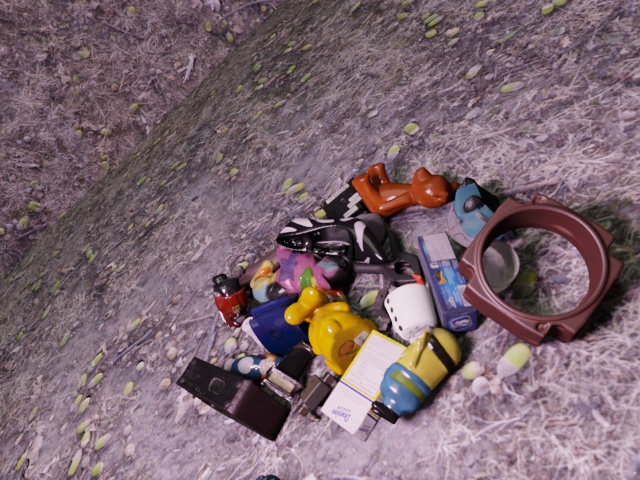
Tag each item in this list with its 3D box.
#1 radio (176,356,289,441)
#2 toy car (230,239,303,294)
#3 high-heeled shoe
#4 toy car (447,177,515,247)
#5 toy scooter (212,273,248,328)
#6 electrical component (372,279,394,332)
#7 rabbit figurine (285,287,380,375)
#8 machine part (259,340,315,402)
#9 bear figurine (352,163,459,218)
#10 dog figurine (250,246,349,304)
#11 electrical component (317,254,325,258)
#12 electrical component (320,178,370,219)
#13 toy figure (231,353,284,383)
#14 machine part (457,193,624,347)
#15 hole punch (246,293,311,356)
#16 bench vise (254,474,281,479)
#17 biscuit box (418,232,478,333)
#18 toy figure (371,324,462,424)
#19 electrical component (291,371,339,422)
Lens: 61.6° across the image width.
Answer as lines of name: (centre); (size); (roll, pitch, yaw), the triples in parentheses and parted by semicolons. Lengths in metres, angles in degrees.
radio: (-0.183, 0.315, 1.088); (0.230, 0.131, 0.073); (5, 56, 46)
toy car: (-0.125, 0.065, 1.320); (0.202, 0.089, 0.053); (-33, 32, 12)
high-heeled shoe: (0.017, 0.010, 1.123); (0.145, 0.086, 0.249); (-25, 33, -23)
toy car: (0.290, -0.041, 1.022); (0.103, 0.109, 0.162); (-49, 22, 24)
toy scooter: (-0.207, 0.152, 1.263); (0.075, 0.135, 0.184); (-19, 8, -16)
electrical component: (0.127, 0.127, 1.036); (0.021, 0.063, 0.094); (-2, 54, 43)
rabbit figurine: (0.003, 0.157, 1.044); (0.122, 0.162, 0.173); (-51, 40, 7)
machine part: (-0.057, 0.256, 1.063); (0.084, 0.039, 0.139); (23, 37, 12)
bear figurine: (0.190, -0.117, 1.172); (0.196, 0.131, 0.120); (-17, 16, 41)
dog figurine: (-0.035, 0.099, 1.188); (0.191, 0.108, 0.219); (-50, 39, -10)
electrical component: (-0.003, -0.004, 1.307); (0.075, 0.047, 0.119); (-50, 36, -9)
electrical component: (0.073, -0.073, 1.297); (0.115, 0.058, 0.134); (-40, 36, 9)
toy figure: (-0.120, 0.272, 1.138); (0.155, 0.058, 0.064); (-12, 84, 34)
machine part: (0.335, 0.043, 0.830); (0.202, 0.087, 0.201); (37, 80, 21)
hole punch: (-0.080, 0.183, 1.144); (0.142, 0.115, 0.092); (-23, 48, 28)
bench vise: (-0.137, 0.504, 0.864); (0.224, 0.128, 0.241); (-35, 29, 9)
biscuit box: (0.230, 0.074, 0.980); (0.059, 0.062, 0.203); (-10, 42, 3)
toy figure: (0.160, 0.223, 0.890); (0.180, 0.089, 0.082); (-52, 5, -17)
electrical component: (-0.006, 0.296, 1.015); (0.102, 0.045, 0.078); (-51, 8, -14)
